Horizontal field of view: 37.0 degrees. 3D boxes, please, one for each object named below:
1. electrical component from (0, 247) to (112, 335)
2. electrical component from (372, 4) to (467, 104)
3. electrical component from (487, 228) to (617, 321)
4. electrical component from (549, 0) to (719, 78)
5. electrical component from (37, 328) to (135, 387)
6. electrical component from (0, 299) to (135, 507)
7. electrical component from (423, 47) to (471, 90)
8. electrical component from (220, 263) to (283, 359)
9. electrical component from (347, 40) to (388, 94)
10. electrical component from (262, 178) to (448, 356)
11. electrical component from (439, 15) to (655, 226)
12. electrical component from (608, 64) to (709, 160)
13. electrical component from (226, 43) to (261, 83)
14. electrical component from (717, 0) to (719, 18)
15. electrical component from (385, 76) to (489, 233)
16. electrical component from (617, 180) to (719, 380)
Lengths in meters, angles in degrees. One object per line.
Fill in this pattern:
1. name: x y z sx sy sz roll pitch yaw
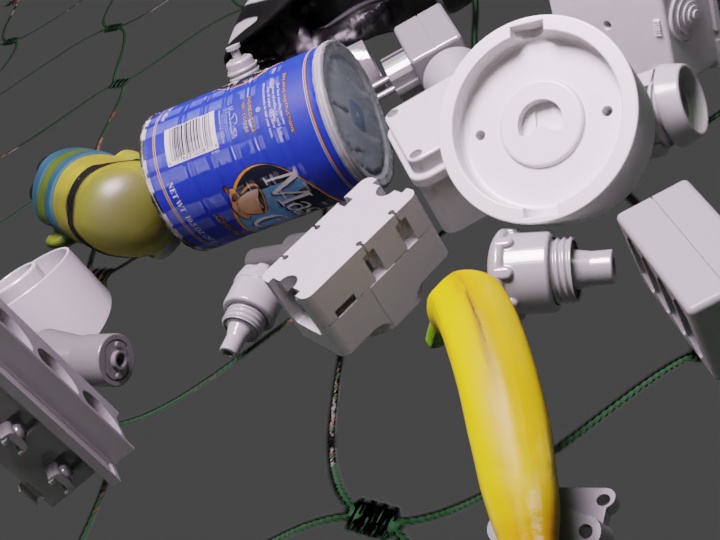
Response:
1. electrical component: -0.234 0.031 0.783 0.099 0.064 0.099 -29 20 12
2. electrical component: 0.040 -0.143 0.772 0.077 0.047 0.065 -28 34 8
3. electrical component: 0.098 0.001 0.548 0.062 0.048 0.048 -5 42 21
4. electrical component: 0.162 -0.155 0.644 0.048 0.099 0.100 -35 31 -28
5. electrical component: -0.181 0.059 0.704 0.065 0.044 0.044 -4 43 29
6. electrical component: -0.197 0.077 0.621 0.063 0.121 0.079 -40 34 -5
7. electrical component: 0.070 -0.118 0.718 0.045 0.045 0.055 -28 35 8
8. electrical component: -0.068 0.027 0.658 0.035 0.035 0.061 -5 45 35
9. electrical component: -0.024 -0.137 0.800 0.077 0.044 0.079 -28 -1 8
10. electrical component: 0.000 0.000 0.616 0.089 0.055 0.050 -44 35 -17
11. electrical component: 0.103 -0.074 0.572 0.108 0.060 0.108 -3 83 30
12. electrical component: 0.161 -0.088 0.605 0.055 0.048 0.066 -14 37 37
13. electrical component: -0.085 -0.140 0.849 0.040 0.078 0.040 -20 22 8
14. electrical component: 0.230 -0.165 0.628 0.042 0.063 0.081 -32 31 -26
15. electrical component: 0.080 -0.085 0.658 0.113 0.057 0.078 -29 34 5
16. electrical component: 0.173 -0.006 0.490 0.076 0.047 0.083 -28 34 7
